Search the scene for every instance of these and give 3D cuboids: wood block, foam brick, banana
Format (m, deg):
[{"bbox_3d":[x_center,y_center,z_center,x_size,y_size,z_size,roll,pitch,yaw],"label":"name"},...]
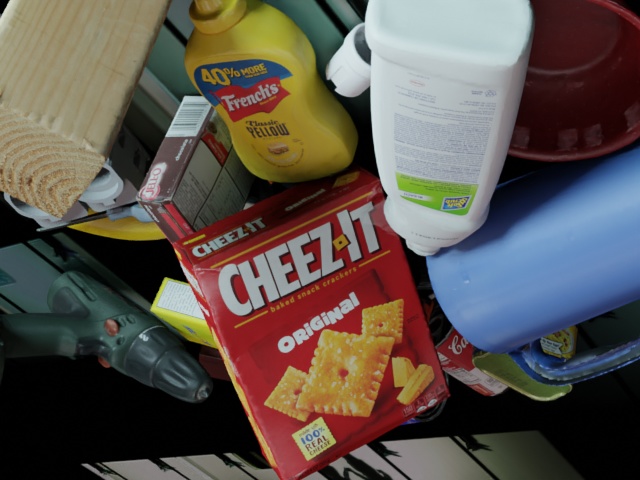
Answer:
[{"bbox_3d":[-0.159,-0.132,0.692,0.090,0.206,0.090,28,145,-19],"label":"wood block"},{"bbox_3d":[-0.091,0.125,1.186,0.078,0.051,0.053,13,146,3],"label":"foam brick"},{"bbox_3d":[-0.216,-0.033,1.015,0.197,0.037,0.070,19,147,-7],"label":"banana"}]

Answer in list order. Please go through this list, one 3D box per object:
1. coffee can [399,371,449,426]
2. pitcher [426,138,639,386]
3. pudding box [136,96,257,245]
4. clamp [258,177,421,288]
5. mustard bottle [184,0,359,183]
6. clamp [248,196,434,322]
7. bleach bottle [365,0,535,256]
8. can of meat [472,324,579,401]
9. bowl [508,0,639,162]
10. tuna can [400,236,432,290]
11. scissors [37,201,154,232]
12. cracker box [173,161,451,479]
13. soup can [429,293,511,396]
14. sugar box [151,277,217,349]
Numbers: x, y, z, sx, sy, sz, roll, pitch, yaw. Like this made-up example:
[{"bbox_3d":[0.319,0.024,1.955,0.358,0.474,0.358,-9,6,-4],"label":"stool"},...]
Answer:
[{"bbox_3d":[0.049,0.149,1.120,0.141,0.102,0.102,-19,134,40],"label":"coffee can"},{"bbox_3d":[0.214,0.003,0.809,0.149,0.145,0.243,35,139,-30],"label":"pitcher"},{"bbox_3d":[-0.096,-0.049,0.874,0.039,0.113,0.090,3,145,29],"label":"pudding box"},{"bbox_3d":[-0.006,0.001,0.930,0.120,0.039,0.171,-34,107,26],"label":"clamp"},{"bbox_3d":[-0.046,-0.122,0.796,0.096,0.058,0.191,-1,143,26],"label":"mustard bottle"},{"bbox_3d":[0.004,0.041,1.033,0.210,0.036,0.165,22,148,-1],"label":"clamp"},{"bbox_3d":[0.076,-0.066,0.727,0.102,0.068,0.251,13,149,6],"label":"bleach bottle"},{"bbox_3d":[0.193,0.091,0.994,0.102,0.084,0.058,28,144,-19],"label":"can of meat"},{"bbox_3d":[0.154,-0.124,0.716,0.162,0.055,0.162,10,147,7],"label":"bowl"},{"bbox_3d":[0.089,0.008,0.958,0.086,0.033,0.086,11,146,7],"label":"tuna can"},{"bbox_3d":[-0.178,-0.022,0.948,0.202,0.096,0.016,-16,104,12],"label":"scissors"},{"bbox_3d":[-0.001,0.069,0.862,0.072,0.164,0.213,38,151,62],"label":"cracker box"},{"bbox_3d":[0.144,0.102,1.044,0.102,0.068,0.069,34,142,-27],"label":"soup can"},{"bbox_3d":[-0.076,0.091,1.092,0.176,0.048,0.093,15,161,30],"label":"sugar box"}]
